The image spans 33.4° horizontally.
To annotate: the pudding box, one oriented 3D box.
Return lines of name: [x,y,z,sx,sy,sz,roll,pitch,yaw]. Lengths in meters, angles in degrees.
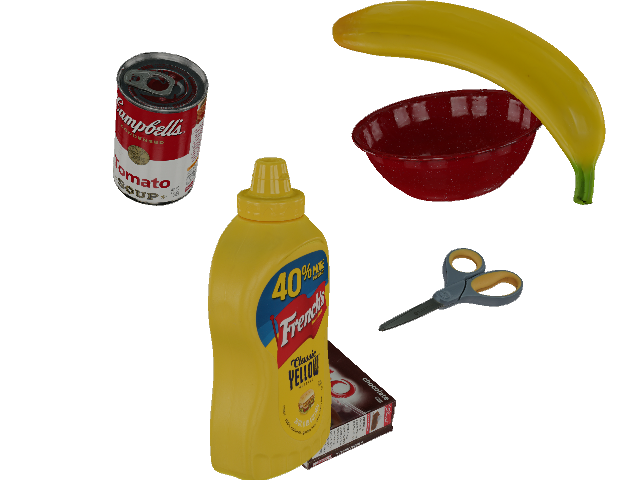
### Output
pudding box: [-0.006,0.130,0.885,0.089,0.039,0.114,-20,40,-30]

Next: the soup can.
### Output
soup can: [-0.126,-0.085,0.828,0.068,0.068,0.102,0,-42,-14]

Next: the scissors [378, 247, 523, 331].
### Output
scissors: [0.122,0.048,1.109,0.201,0.016,0.096,-7,40,-30]

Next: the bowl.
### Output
bowl: [0.110,-0.076,0.897,0.162,0.055,0.162,-9,25,4]

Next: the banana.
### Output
banana: [0.099,-0.103,0.647,0.198,0.069,0.037,37,-2,19]

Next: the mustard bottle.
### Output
mustard bottle: [-0.030,0.044,0.659,0.058,0.192,0.096,10,18,33]
